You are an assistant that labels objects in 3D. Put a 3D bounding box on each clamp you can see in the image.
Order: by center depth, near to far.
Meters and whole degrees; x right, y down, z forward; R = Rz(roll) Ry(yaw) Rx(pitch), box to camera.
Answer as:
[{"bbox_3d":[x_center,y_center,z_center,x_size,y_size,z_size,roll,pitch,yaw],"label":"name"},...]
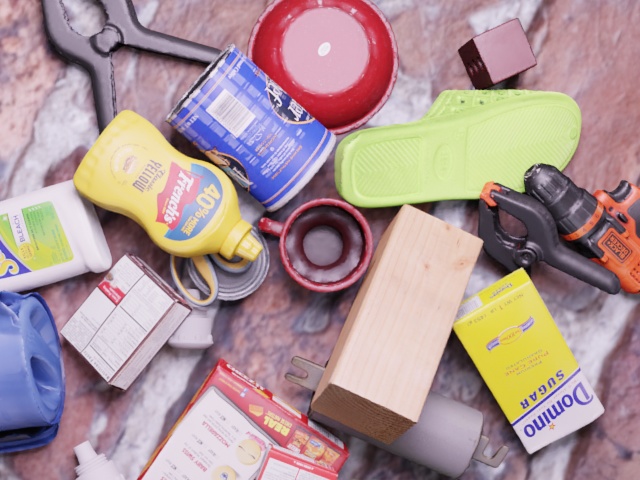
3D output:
[{"bbox_3d":[0.225,0.011,1.085,0.120,0.039,0.171,-22,111,23],"label":"clamp"},{"bbox_3d":[-0.207,-0.207,1.103,0.164,0.036,0.210,-35,96,-3],"label":"clamp"}]

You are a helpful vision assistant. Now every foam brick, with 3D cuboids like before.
[{"bbox_3d":[0.182,-0.188,1.097,0.051,0.078,0.053,-24,92,-3],"label":"foam brick"}]

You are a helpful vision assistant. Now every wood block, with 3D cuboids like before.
[{"bbox_3d":[0.076,0.082,1.049,0.090,0.091,0.206,25,63,-2],"label":"wood block"}]

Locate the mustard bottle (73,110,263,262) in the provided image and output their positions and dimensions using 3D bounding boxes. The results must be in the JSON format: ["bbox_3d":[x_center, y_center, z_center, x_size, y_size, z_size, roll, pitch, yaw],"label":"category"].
[{"bbox_3d":[-0.139,-0.038,1.049,0.191,0.058,0.096,34,79,3],"label":"mustard bottle"}]

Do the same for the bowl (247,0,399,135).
[{"bbox_3d":[0.004,-0.191,1.102,0.162,0.055,0.162,0,90,-2],"label":"bowl"}]

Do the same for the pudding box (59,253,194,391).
[{"bbox_3d":[-0.198,0.083,1.089,0.090,0.039,0.113,40,91,28],"label":"pudding box"}]

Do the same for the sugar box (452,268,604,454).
[{"bbox_3d":[0.211,0.126,1.093,0.093,0.048,0.176,-31,106,8],"label":"sugar box"}]

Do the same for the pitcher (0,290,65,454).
[{"bbox_3d":[-0.382,0.147,1.066,0.243,0.145,0.149,-10,79,2],"label":"pitcher"}]

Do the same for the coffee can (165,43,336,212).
[{"bbox_3d":[-0.069,-0.111,1.064,0.140,0.103,0.103,41,89,-14],"label":"coffee can"}]

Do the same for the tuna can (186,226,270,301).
[{"bbox_3d":[-0.095,0.019,1.112,0.086,0.034,0.086,0,91,-2],"label":"tuna can"}]

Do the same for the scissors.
[{"bbox_3d":[-0.134,-0.032,1.086,0.096,0.016,0.202,-20,87,-1],"label":"scissors"}]

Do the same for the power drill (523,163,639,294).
[{"bbox_3d":[0.323,-0.064,1.103,0.184,0.057,0.187,42,91,-17],"label":"power drill"}]

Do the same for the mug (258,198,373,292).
[{"bbox_3d":[-0.007,0.001,1.091,0.117,0.081,0.093,16,90,-3],"label":"mug"}]

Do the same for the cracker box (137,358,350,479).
[{"bbox_3d":[-0.096,0.256,1.098,0.164,0.072,0.214,34,90,-3],"label":"cracker box"}]

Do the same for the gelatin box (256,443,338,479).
[{"bbox_3d":[-0.033,0.255,1.049,0.073,0.030,0.089,22,91,-6],"label":"gelatin box"}]

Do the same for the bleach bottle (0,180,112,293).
[{"bbox_3d":[-0.348,0.023,1.090,0.251,0.068,0.102,-20,90,0],"label":"bleach bottle"}]
